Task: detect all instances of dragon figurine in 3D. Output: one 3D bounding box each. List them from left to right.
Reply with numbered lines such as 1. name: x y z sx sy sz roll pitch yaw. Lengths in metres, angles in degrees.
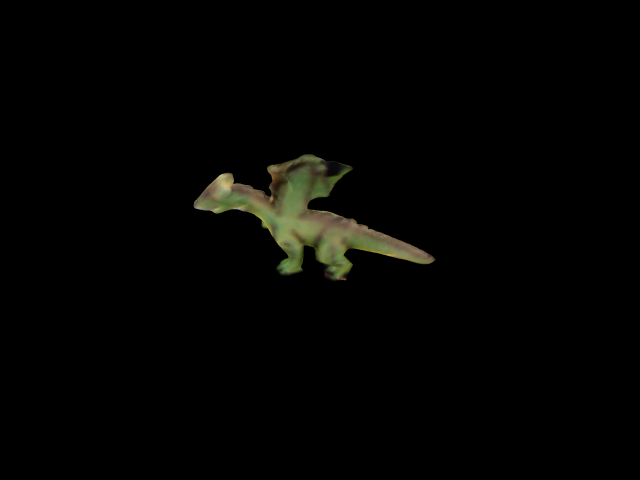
1. dragon figurine: 0.003 -0.043 0.850 0.410 0.125 0.237 3 -33 2
